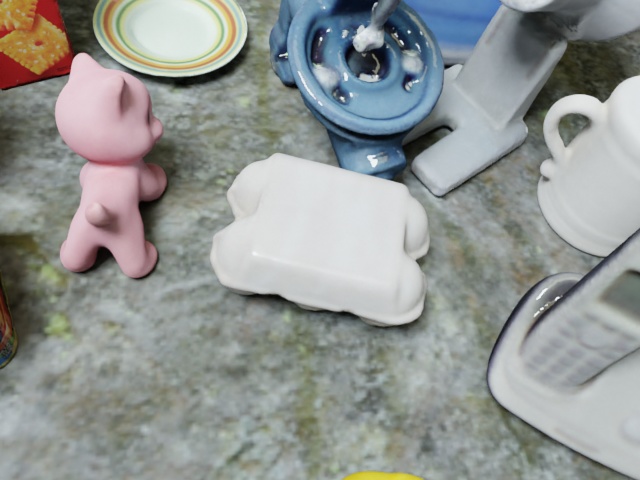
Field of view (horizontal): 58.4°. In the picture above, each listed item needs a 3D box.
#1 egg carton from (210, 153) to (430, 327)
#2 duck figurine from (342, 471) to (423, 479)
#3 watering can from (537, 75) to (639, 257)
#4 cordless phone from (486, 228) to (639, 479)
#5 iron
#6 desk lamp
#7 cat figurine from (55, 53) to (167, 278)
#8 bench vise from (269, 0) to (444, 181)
[{"bbox_3d":[0.004,0.001,0.404,0.150,0.069,0.107,13,59,-5],"label":"egg carton"},{"bbox_3d":[0.054,0.165,0.311,0.104,0.086,0.077,29,59,6],"label":"duck figurine"},{"bbox_3d":[0.263,-0.075,0.430,0.173,0.194,0.101,0,61,-12],"label":"watering can"},{"bbox_3d":[0.200,0.066,0.341,0.147,0.185,0.094,27,59,4],"label":"cordless phone"},{"bbox_3d":[0.127,-0.253,0.533,0.258,0.141,0.118,6,60,-9],"label":"iron"},{"bbox_3d":[0.166,-0.163,0.448,0.204,0.213,0.117,-34,72,-26],"label":"desk lamp"},{"bbox_3d":[-0.139,-0.055,0.377,0.067,0.117,0.127,2,60,-11],"label":"cat figurine"},{"bbox_3d":[0.015,-0.168,0.415,0.122,0.219,0.207,-33,72,-26],"label":"bench vise"}]
